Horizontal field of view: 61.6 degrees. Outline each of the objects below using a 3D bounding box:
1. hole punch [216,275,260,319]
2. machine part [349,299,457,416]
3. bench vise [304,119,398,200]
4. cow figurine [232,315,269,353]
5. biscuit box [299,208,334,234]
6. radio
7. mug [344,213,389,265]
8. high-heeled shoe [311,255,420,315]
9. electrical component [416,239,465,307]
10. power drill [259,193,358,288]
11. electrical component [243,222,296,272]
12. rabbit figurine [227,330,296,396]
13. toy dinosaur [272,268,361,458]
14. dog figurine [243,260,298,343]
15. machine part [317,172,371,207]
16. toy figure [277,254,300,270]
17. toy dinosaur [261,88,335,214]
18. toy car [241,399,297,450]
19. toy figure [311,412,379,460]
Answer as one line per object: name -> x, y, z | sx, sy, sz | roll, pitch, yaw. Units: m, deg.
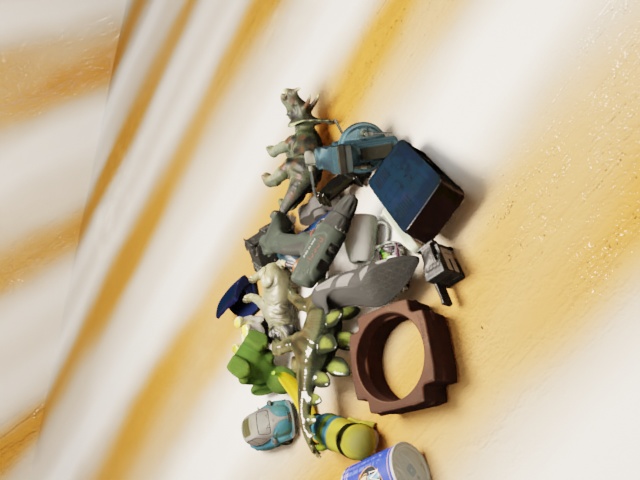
hole punch -> -0.239, 0.167, 1.535 | 0.142, 0.092, 0.116 | -47, 42, 33
machine part -> 0.160, 0.231, 1.055 | 0.201, 0.087, 0.201 | -29, 54, 39
bench vise -> 0.064, -0.208, 1.266 | 0.224, 0.128, 0.241 | -21, 20, -2
cow figurine -> -0.180, 0.281, 1.434 | 0.068, 0.098, 0.167 | 27, 116, 46
biscuit box -> -0.003, -0.004, 1.343 | 0.203, 0.059, 0.063 | -35, 54, 37
radio -> 0.193, -0.106, 1.112 | 0.131, 0.073, 0.230 | -54, 31, 19
mug -> 0.103, 0.000, 1.219 | 0.110, 0.080, 0.107 | -2, 77, 11
high-heeled shoe -> 0.092, 0.083, 1.130 | 0.249, 0.086, 0.145 | -28, 16, 9
electrical component -> 0.237, 0.064, 1.034 | 0.048, 0.074, 0.119 | -41, 45, 33
power drill -> -0.029, -0.013, 1.224 | 0.208, 0.086, 0.232 | 16, 78, 37
electrical component -> -0.123, 0.018, 1.417 | 0.134, 0.114, 0.058 | -32, 38, -21
rabbit figurine -> -0.138, 0.330, 1.320 | 0.121, 0.170, 0.159 | -56, -5, -37
toy dinosaur -> -0.010, 0.237, 1.207 | 0.199, 0.105, 0.471 | -18, 54, 42
dog figurine -> -0.092, 0.163, 1.359 | 0.191, 0.121, 0.172 | 47, 132, 39
machine part -> 0.053, -0.135, 1.305 | 0.139, 0.039, 0.084 | -37, 47, -11
toy figure -> -0.047, 0.054, 1.289 | 0.064, 0.057, 0.155 | -51, 43, -3
toy dinosaur -> -0.047, -0.204, 1.398 | 0.192, 0.131, 0.405 | -25, 56, 39
toy car -> -0.137, 0.450, 1.304 | 0.162, 0.103, 0.109 | -34, 52, 34
toy figure -> 0.041, 0.409, 1.122 | 0.180, 0.089, 0.082 | 2, 87, 47
